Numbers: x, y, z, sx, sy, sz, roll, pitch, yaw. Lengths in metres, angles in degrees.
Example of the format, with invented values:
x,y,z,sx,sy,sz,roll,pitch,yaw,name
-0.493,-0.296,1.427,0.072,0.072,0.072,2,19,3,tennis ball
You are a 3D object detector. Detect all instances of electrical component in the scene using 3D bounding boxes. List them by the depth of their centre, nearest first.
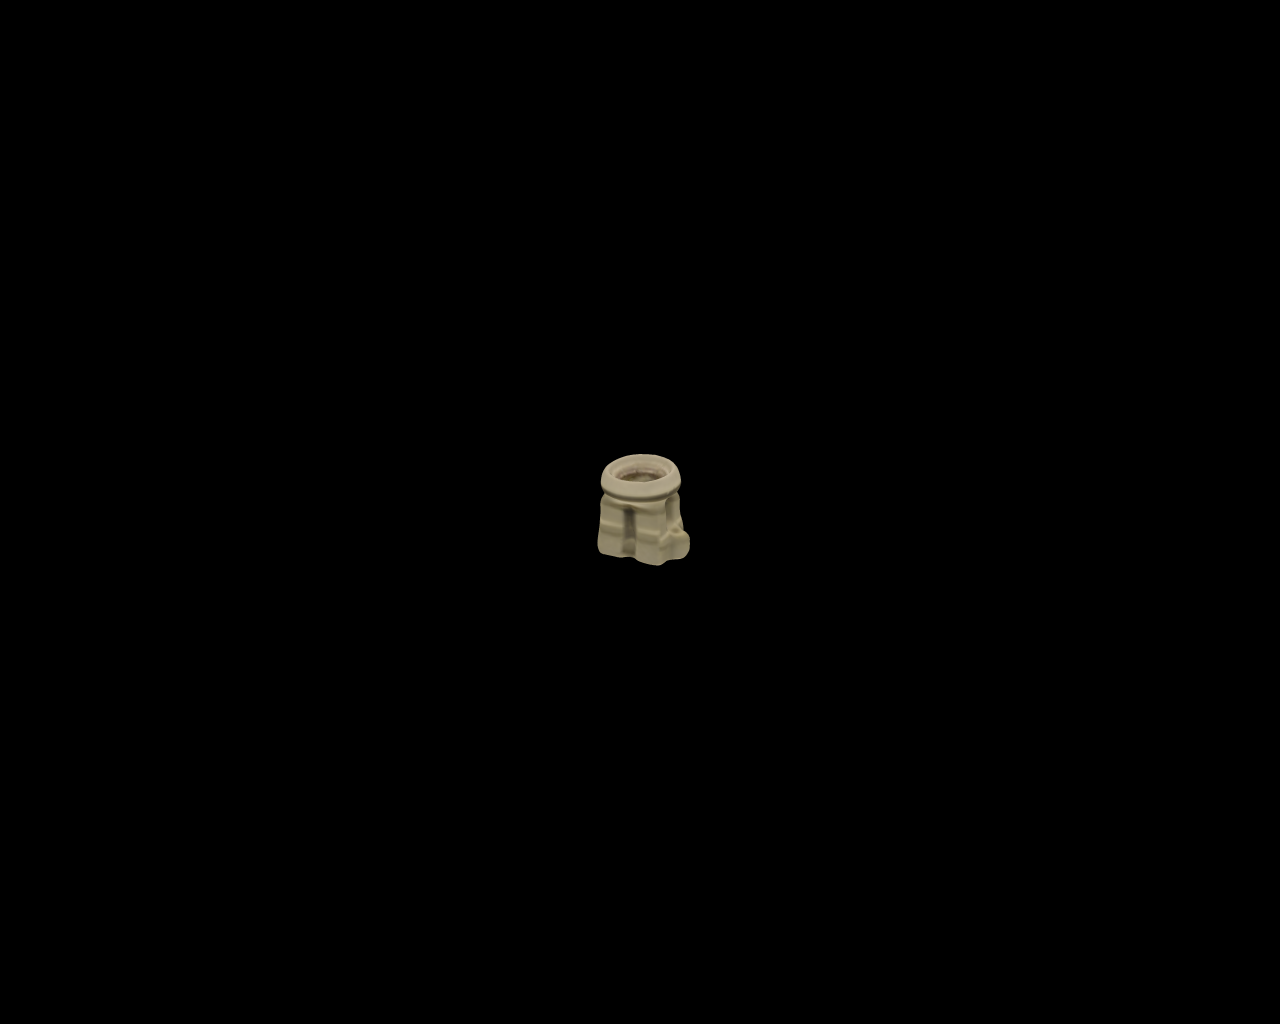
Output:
x,y,z,sx,sy,sz,roll,pitch,yaw,name
0.001,-0.003,0.650,0.066,0.055,0.048,10,28,20,electrical component
